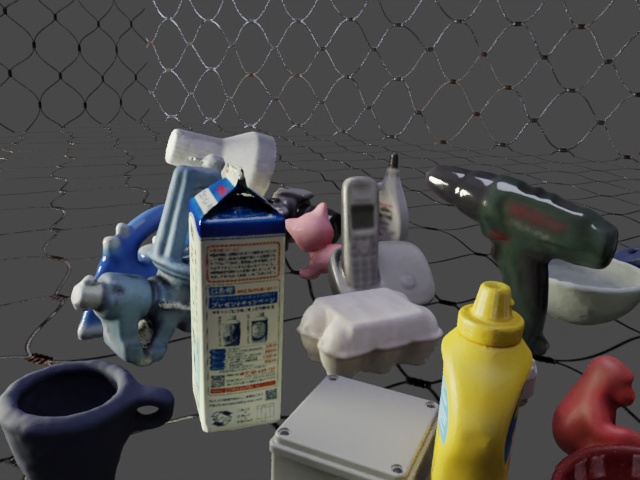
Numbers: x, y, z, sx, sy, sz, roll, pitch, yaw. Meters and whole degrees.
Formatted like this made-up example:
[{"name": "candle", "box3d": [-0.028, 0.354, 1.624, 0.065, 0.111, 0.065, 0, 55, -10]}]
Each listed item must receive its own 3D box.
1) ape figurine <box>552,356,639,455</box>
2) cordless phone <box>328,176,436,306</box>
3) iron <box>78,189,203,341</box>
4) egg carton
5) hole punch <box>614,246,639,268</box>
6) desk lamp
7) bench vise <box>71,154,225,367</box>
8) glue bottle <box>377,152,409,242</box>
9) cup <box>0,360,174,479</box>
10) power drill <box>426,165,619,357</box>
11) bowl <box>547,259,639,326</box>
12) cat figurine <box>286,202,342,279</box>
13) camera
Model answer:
[{"name": "ape figurine", "box3d": [0.246, 0.145, 0.497, 0.076, 0.092, 0.078, 10, 18, 22]}, {"name": "cordless phone", "box3d": [0.085, 0.006, 0.773, 0.148, 0.185, 0.093, -6, 19, -27]}, {"name": "iron", "box3d": [-0.219, 0.020, 0.758, 0.118, 0.141, 0.259, 10, 18, 23]}, {"name": "egg carton", "box3d": [0.055, 0.104, 0.646, 0.151, 0.069, 0.107, -7, 19, -27]}, {"name": "hole punch", "box3d": [0.495, 0.038, 0.890, 0.100, 0.091, 0.109, 15, 21, 37]}, {"name": "desk lamp", "box3d": [-0.179, -0.080, 0.971, 0.204, 0.214, 0.117, -5, 18, -22]}, {"name": "bench vise", "box3d": [-0.157, 0.020, 0.632, 0.121, 0.220, 0.208, 12, 19, 28]}, {"name": "glue bottle", "box3d": [0.132, -0.078, 1.079, 0.077, 0.173, 0.037, 13, 20, 32]}, {"name": "cup", "box3d": [-0.166, 0.149, 0.421, 0.118, 0.095, 0.091, 0, 17, -8]}, {"name": "power drill", "box3d": [0.223, 0.025, 0.689, 0.228, 0.208, 0.076, 14, 20, 32]}, {"name": "bowl", "box3d": [0.355, 0.071, 0.787, 0.167, 0.075, 0.167, 2, 17, 0]}, {"name": "cat figurine", "box3d": [0.008, 0.003, 0.887, 0.127, 0.118, 0.067, 12, 19, 29]}, {"name": "camera", "box3d": [-0.037, -0.038, 1.045, 0.136, 0.101, 0.143, 12, 19, 29]}]
